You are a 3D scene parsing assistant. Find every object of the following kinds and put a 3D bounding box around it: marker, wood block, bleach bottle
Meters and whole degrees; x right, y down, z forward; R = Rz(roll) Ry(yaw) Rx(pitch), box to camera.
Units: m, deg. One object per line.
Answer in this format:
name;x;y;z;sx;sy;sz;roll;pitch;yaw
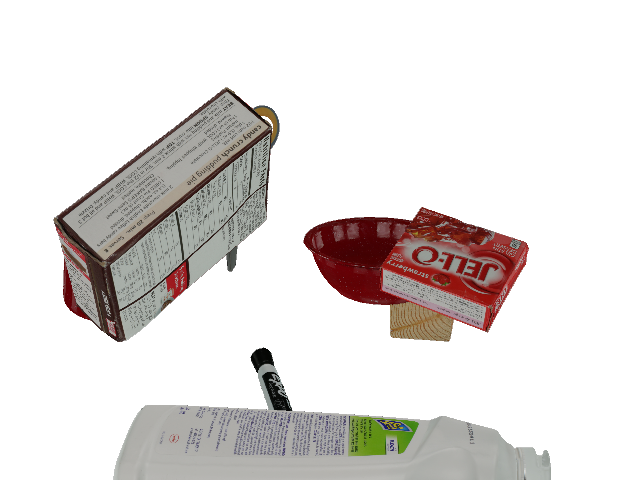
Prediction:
marker;-0.038;0.126;0.887;0.020;0.020;0.121;0;27;-16
wood block;0.164;0.066;1.632;0.091;0.090;0.206;3;23;10
bleach bottle;0.011;0.142;0.638;0.251;0.068;0.102;0;18;2

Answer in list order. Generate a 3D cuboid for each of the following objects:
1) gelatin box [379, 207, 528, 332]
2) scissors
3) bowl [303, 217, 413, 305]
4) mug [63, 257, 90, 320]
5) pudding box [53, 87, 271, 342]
gelatin box;0.098;0.019;0.787;0.089;0.030;0.073;20;49;20
scissors;-0.081;-0.071;1.225;0.096;0.202;0.016;-12;-6;-14
bowl;0.063;0.025;1.102;0.162;0.055;0.162;1;18;-1
mug;-0.199;0.029;0.987;0.093;0.081;0.117;10;28;2
pudding box;-0.075;-0.011;0.535;0.039;0.113;0.090;39;-26;17
